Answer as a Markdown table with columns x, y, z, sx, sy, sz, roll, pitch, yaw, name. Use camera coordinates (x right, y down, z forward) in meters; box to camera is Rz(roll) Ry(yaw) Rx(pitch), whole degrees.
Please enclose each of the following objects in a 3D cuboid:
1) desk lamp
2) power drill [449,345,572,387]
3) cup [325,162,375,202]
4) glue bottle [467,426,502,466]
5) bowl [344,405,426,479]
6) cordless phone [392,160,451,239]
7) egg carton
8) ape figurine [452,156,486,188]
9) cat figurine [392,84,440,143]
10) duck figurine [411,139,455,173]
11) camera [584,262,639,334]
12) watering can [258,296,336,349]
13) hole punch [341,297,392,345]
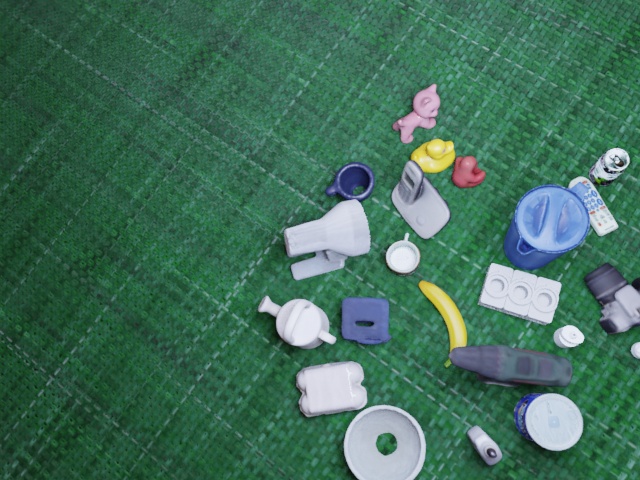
| x | y | z | sx | sy | sz | roll | pitch | yaw | name |
| --- | --- | --- | --- | --- | --- | --- | --- | --- | --- |
| 0.011 | 0.004 | 1.250 | 0.203 | 0.214 | 0.118 | -17 | 74 | 4 | desk lamp |
| 0.366 | 0.250 | 1.138 | 0.229 | 0.208 | 0.076 | 5 | 77 | 10 | power drill |
| 0.072 | -0.119 | 1.332 | 0.117 | 0.095 | 0.091 | -21 | 74 | 3 | cup |
| 0.327 | 0.409 | 1.123 | 0.037 | 0.173 | 0.078 | -37 | 74 | -1 | glue bottle |
| 0.136 | 0.431 | 1.199 | 0.167 | 0.075 | 0.167 | -2 | 76 | 8 | bowl |
| 0.224 | -0.092 | 1.256 | 0.094 | 0.185 | 0.147 | -38 | 74 | -2 | cordless phone |
| 0.025 | 0.322 | 1.245 | 0.150 | 0.069 | 0.107 | -11 | 75 | 6 | egg carton |
| 0.336 | -0.162 | 1.304 | 0.076 | 0.092 | 0.077 | -32 | 74 | 0 | ape figurine |
| 0.231 | -0.301 | 1.340 | 0.128 | 0.118 | 0.067 | -36 | 74 | -1 | cat figurine |
| 0.263 | -0.203 | 1.328 | 0.104 | 0.086 | 0.077 | -11 | 75 | 6 | duck figurine |
| 0.632 | 0.107 | 1.188 | 0.143 | 0.101 | 0.136 | -32 | 74 | 0 | camera |
| -0.050 | 0.177 | 1.227 | 0.172 | 0.194 | 0.101 | 3 | 77 | 10 | watering can |
| 0.102 | 0.177 | 1.257 | 0.108 | 0.091 | 0.101 | 1 | 77 | 9 | hole punch |
